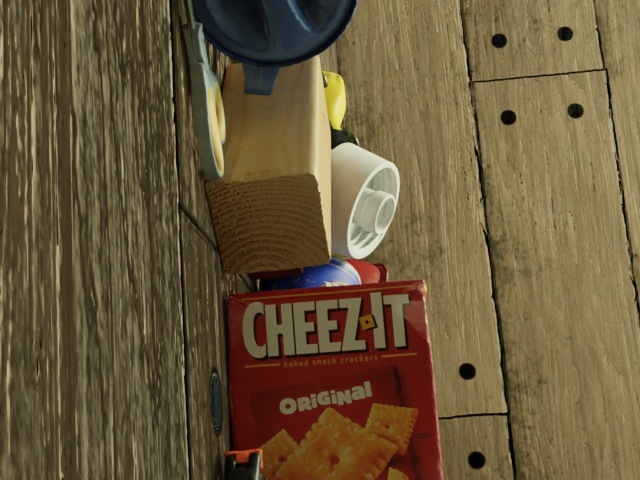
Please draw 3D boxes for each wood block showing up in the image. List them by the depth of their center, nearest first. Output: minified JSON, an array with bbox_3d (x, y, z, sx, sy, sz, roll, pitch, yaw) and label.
[{"bbox_3d":[-0.039,-0.070,0.923,0.206,0.090,0.091,-89,171,-55],"label":"wood block"}]

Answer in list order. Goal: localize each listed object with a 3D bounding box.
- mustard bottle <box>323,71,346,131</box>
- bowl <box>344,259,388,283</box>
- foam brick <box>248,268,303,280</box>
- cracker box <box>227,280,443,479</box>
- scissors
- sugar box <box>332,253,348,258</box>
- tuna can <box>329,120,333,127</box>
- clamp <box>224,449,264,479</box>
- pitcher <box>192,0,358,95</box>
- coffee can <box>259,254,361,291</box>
[{"bbox_3d":[-0.016,-0.107,1.220,0.058,0.096,0.191,81,6,-54],"label":"mustard bottle"},{"bbox_3d":[0.003,0.075,1.192,0.055,0.162,0.162,38,20,-14],"label":"bowl"},{"bbox_3d":[-0.044,-0.007,1.014,0.078,0.053,0.051,-89,173,-49],"label":"foam brick"},{"bbox_3d":[0.013,0.145,0.854,0.072,0.164,0.214,74,12,-76],"label":"cracker box"},{"bbox_3d":[-0.092,-0.147,0.807,0.096,0.016,0.202,-83,167,-78],"label":"scissors"},{"bbox_3d":[-0.008,0.002,1.216,0.176,0.093,0.048,40,45,-83],"label":"sugar box"},{"bbox_3d":[-0.026,-0.105,1.154,0.034,0.086,0.086,74,12,-74],"label":"tuna can"},{"bbox_3d":[-0.048,0.256,0.751,0.164,0.036,0.210,77,8,-64],"label":"clamp"},{"bbox_3d":[-0.043,-0.243,0.907,0.145,0.149,0.243,46,20,-26],"label":"pitcher"},{"bbox_3d":[-0.009,0.095,1.020,0.103,0.103,0.140,80,7,-45],"label":"coffee can"}]
